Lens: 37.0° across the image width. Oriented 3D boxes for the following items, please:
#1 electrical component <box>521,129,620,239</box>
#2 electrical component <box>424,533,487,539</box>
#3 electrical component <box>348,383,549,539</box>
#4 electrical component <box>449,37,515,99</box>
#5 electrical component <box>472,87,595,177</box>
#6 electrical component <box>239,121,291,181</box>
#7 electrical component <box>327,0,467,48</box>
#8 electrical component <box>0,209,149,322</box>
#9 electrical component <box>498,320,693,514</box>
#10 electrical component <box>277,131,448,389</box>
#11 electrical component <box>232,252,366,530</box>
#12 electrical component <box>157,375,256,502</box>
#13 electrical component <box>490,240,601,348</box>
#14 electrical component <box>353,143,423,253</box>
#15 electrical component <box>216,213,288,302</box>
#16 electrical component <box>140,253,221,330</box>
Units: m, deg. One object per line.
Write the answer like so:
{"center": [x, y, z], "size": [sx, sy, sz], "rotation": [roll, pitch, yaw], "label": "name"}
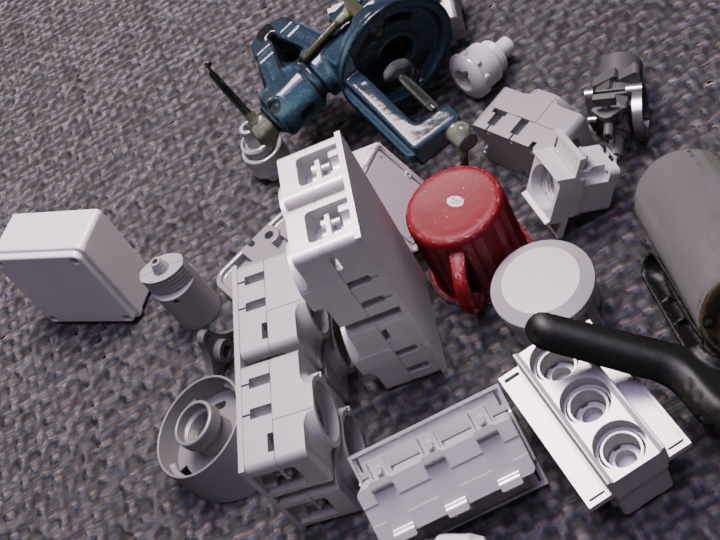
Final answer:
{"center": [0.171, -0.071, 0.868], "size": [0.064, 0.081, 0.042], "rotation": [-12, 46, -20], "label": "electrical component"}
{"center": [0.057, 0.203, 0.739], "size": [0.062, 0.043, 0.043], "rotation": [-6, 54, 25], "label": "electrical component"}
{"center": [0.061, 0.144, 0.759], "size": [0.121, 0.063, 0.078], "rotation": [-27, 88, 6], "label": "electrical component"}
{"center": [0.118, -0.194, 1.008], "size": [0.062, 0.048, 0.048], "rotation": [-40, 47, -17], "label": "electrical component"}
{"center": [0.152, -0.117, 0.926], "size": [0.089, 0.050, 0.055], "rotation": [29, 73, 39], "label": "electrical component"}
{"center": [-0.096, -0.119, 1.045], "size": [0.043, 0.062, 0.043], "rotation": [-14, 51, 18], "label": "electrical component"}
{"center": [0.040, -0.245, 1.065], "size": [0.121, 0.079, 0.063], "rotation": [-16, 68, 16], "label": "electrical component"}
{"center": [-0.269, -0.003, 1.015], "size": [0.109, 0.108, 0.056], "rotation": [-2, 53, 26], "label": "electrical component"}
{"center": [0.163, 0.104, 0.747], "size": [0.079, 0.063, 0.121], "rotation": [-33, 48, 1], "label": "electrical component"}
{"center": [0.000, 0.000, 0.824], "size": [0.060, 0.186, 0.105], "rotation": [-21, 49, 12], "label": "electrical component"}
{"center": [-0.046, 0.089, 0.835], "size": [0.060, 0.105, 0.186], "rotation": [-19, 50, 13], "label": "electrical component"}
{"center": [-0.114, 0.137, 0.878], "size": [0.099, 0.064, 0.099], "rotation": [-24, 46, 28], "label": "electrical component"}
{"center": [0.145, 0.021, 0.826], "size": [0.080, 0.051, 0.080], "rotation": [-14, 51, 17], "label": "electrical component"}
{"center": [0.020, -0.054, 0.927], "size": [0.061, 0.096, 0.061], "rotation": [-13, 45, 55], "label": "electrical component"}
{"center": [-0.070, 0.003, 0.942], "size": [0.095, 0.059, 0.054], "rotation": [-45, 49, -10], "label": "electrical component"}
{"center": [-0.164, 0.015, 0.967], "size": [0.043, 0.081, 0.043], "rotation": [-14, 51, 17], "label": "electrical component"}
